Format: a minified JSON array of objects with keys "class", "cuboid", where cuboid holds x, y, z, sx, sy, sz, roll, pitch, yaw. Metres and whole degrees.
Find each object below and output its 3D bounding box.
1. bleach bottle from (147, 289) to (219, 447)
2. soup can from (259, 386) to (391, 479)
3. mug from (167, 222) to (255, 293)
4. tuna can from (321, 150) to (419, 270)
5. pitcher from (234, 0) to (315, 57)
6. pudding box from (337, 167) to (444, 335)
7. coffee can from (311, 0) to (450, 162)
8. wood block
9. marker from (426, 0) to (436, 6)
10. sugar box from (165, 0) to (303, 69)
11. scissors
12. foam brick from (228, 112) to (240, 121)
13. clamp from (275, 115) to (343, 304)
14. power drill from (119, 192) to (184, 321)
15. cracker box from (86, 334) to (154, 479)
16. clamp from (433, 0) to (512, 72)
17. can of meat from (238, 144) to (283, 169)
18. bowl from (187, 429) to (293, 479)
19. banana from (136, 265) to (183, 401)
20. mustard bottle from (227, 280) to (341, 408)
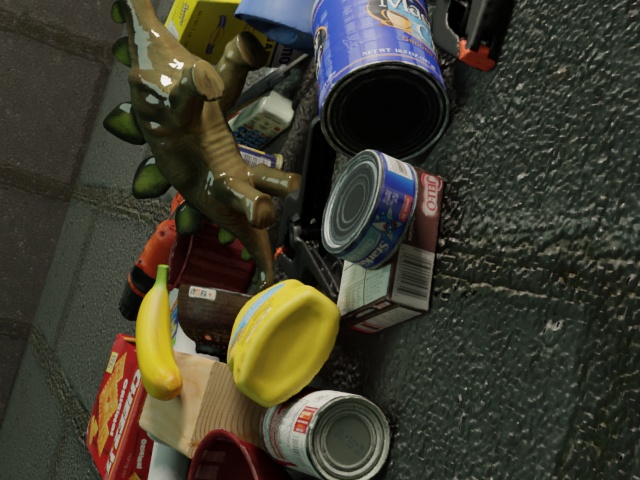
[{"class":"bleach bottle","cuboid":[-0.157,0.123,1.263,0.251,0.068,0.103,-99,32,-55]},{"class":"soup can","cuboid":[0.002,0.147,0.807,0.102,0.068,0.068,-10,64,68]},{"class":"mug","cuboid":[-0.122,0.013,1.225,0.093,0.081,0.117,144,139,-60]},{"class":"tuna can","cuboid":[0.036,-0.023,0.795,0.086,0.033,0.086,-47,31,40]},{"class":"pitcher","cuboid":[0.025,-0.303,1.060,0.145,0.149,0.243,-136,67,-85]},{"class":"pudding box","cuboid":[0.053,0.009,0.830,0.090,0.039,0.113,-32,42,59]},{"class":"coffee can","cuboid":[0.047,-0.144,0.879,0.103,0.102,0.140,-57,25,38]},{"class":"wood block","cuboid":[-0.102,0.163,1.036,0.206,0.090,0.090,-5,68,69]},{"class":"marker","cuboid":[0.098,-0.256,0.958,0.020,0.020,0.121,-52,28,44]},{"class":"sugar box","cuboid":[-0.084,-0.241,1.202,0.093,0.175,0.048,-57,48,40]},{"class":"scissors","cuboid":[-0.045,-0.193,1.241,0.202,0.016,0.096,-31,6,23]},{"class":"foam brick","cuboid":[-0.117,-0.124,1.370,0.051,0.053,0.078,4,77,70]},{"class":"clamp","cuboid":[-0.006,0.001,0.964,0.210,0.036,0.164,125,141,-67]},{"class":"power drill","cuboid":[-0.191,0.001,1.384,0.185,0.057,0.187,-52,12,42]},{"class":"cracker box","cuboid":[-0.237,0.223,1.373,0.214,0.072,0.164,18,91,70]},{"class":"clamp","cuboid":[0.111,-0.200,0.847,0.120,0.039,0.171,139,144,-56]},{"class":"can of meat","cuboid":[-0.100,-0.087,1.249,0.057,0.083,0.102,-72,20,2]},{"class":"bowl","cuboid":[-0.056,0.234,0.873,0.162,0.055,0.162,-3,86,60]},{"class":"banana","cuboid":[-0.157,0.103,1.027,0.198,0.037,0.070,-111,24,-56]},{"class":"mustard bottle","cuboid":[-0.037,0.079,0.890,0.096,0.058,0.192,-55,9,-4]}]
